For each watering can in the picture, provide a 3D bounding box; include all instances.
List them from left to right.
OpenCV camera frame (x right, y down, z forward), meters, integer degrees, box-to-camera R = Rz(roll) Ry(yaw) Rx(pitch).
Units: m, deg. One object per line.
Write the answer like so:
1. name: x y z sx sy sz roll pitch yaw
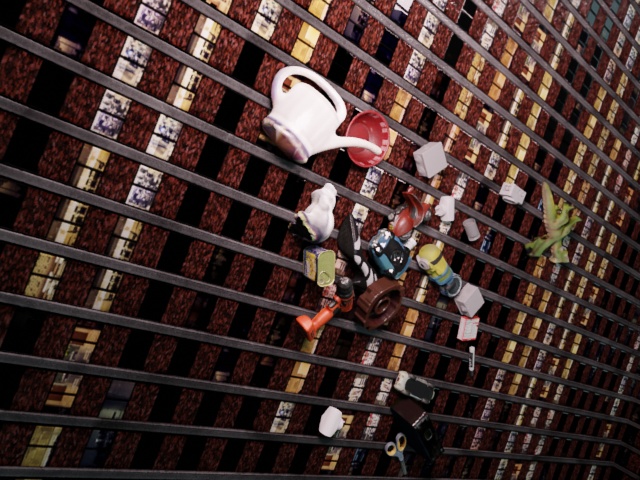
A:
1. watering can: -0.005 -0.288 1.341 0.345 0.104 0.227 44 74 -14

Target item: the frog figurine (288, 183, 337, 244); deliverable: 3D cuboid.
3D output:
1. frog figurine: 0.004 -0.071 1.410 0.162 0.124 0.134 -42 154 -30

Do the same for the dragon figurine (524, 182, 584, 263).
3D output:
1. dragon figurine: 0.903 -0.035 2.043 0.405 0.123 0.243 36 87 -33
